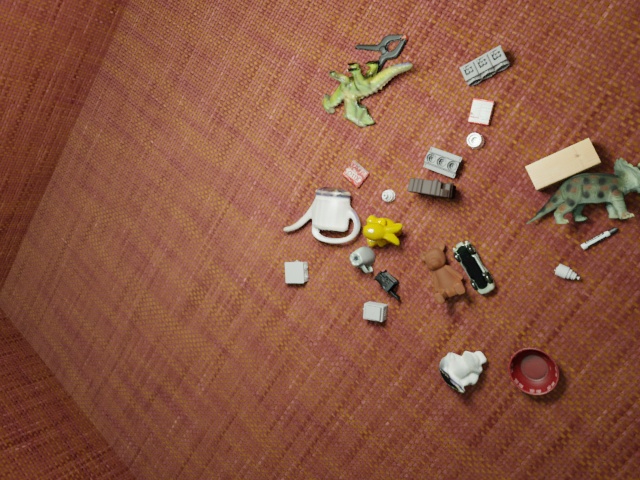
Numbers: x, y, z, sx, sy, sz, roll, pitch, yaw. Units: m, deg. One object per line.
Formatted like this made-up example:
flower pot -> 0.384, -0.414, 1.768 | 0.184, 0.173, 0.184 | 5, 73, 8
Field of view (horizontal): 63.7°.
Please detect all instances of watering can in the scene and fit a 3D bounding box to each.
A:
watering can -> 0.006, -0.105, 2.089 | 0.348, 0.104, 0.224 | 8, 94, 27

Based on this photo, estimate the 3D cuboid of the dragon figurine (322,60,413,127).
dragon figurine -> 0.171, -0.563, 2.006 | 0.411, 0.124, 0.238 | 9, 121, 32

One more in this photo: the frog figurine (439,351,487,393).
frog figurine -> 0.516, 0.457, 1.859 | 0.161, 0.120, 0.139 | -41, 61, -15
